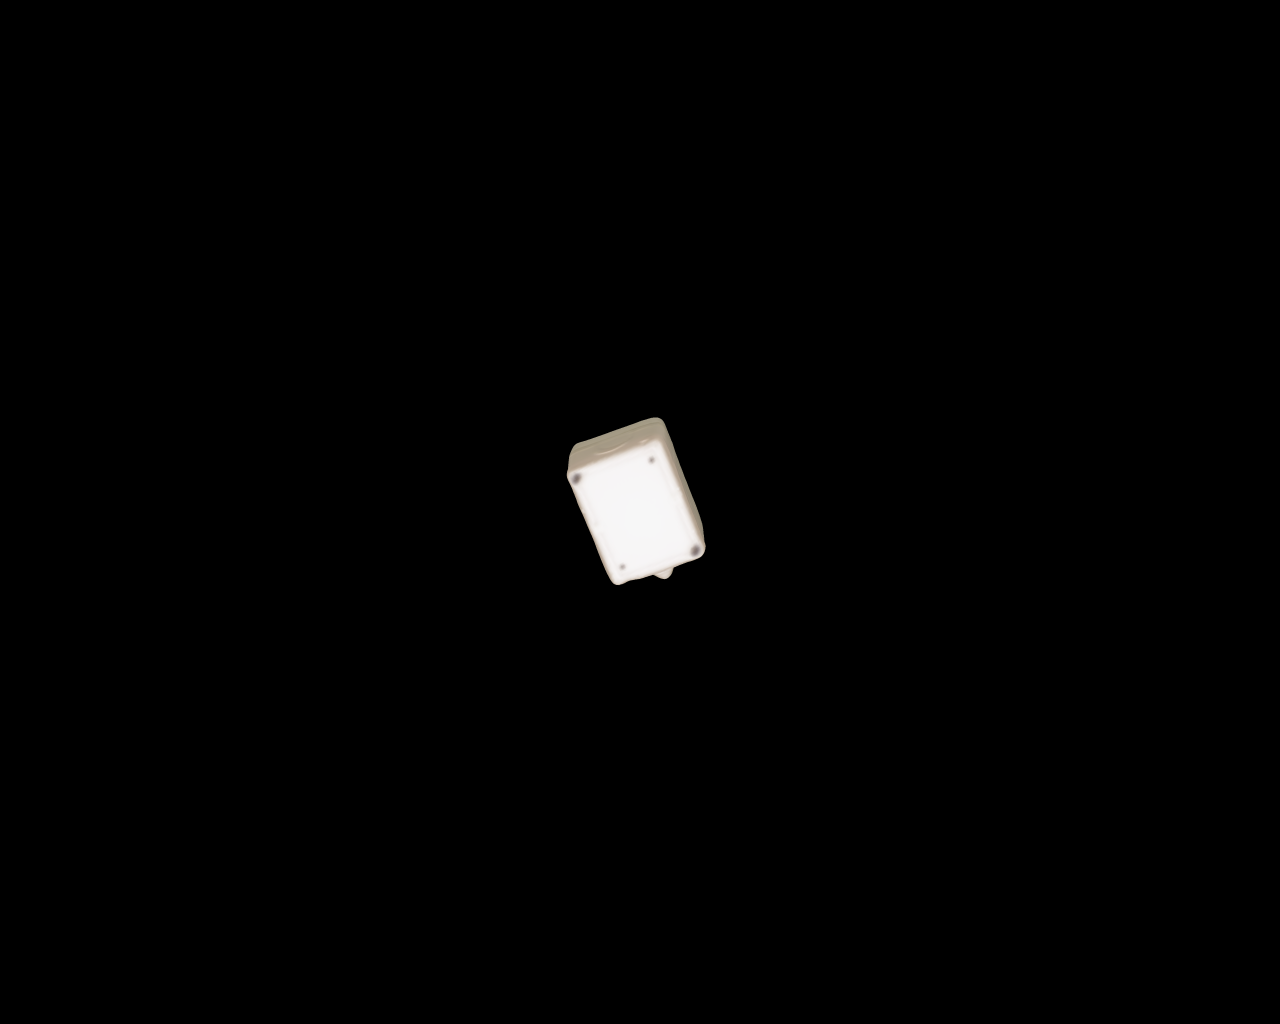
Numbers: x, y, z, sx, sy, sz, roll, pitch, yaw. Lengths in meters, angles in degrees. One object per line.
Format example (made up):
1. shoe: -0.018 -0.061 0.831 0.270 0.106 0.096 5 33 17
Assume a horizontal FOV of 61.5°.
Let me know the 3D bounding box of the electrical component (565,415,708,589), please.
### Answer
1. electrical component: 0.001 -0.003 0.650 0.062 0.096 0.061 -19 20 7
